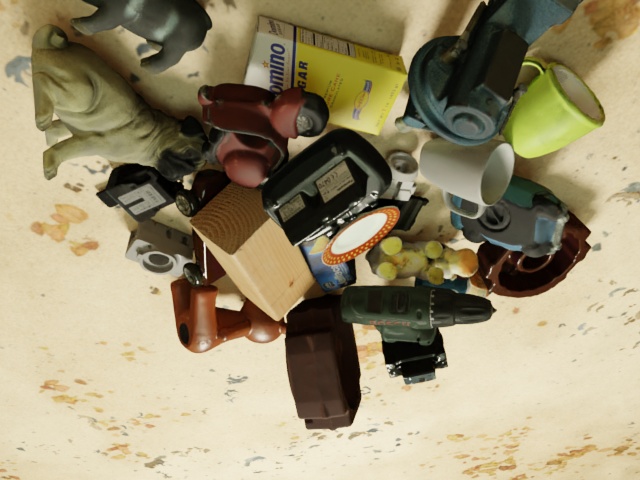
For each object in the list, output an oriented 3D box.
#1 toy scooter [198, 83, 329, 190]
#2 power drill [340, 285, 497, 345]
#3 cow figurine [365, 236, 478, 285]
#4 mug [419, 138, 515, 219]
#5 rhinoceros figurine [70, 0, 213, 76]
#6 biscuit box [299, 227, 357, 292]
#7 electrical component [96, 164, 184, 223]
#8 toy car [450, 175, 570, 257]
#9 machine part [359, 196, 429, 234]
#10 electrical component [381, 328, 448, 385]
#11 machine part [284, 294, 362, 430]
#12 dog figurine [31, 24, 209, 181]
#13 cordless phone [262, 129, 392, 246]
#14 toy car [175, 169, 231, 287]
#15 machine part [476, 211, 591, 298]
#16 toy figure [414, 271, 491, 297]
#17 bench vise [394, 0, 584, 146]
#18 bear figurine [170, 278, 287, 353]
[{"bbox_3d":[-0.085,-0.123,0.614,0.135,0.075,0.184,12,153,-25],"label":"toy scooter"},{"bbox_3d":[0.156,0.124,0.872,0.232,0.086,0.207,2,168,12],"label":"power drill"},{"bbox_3d":[0.161,0.035,0.860,0.167,0.068,0.098,5,177,-11],"label":"cow figurine"},{"bbox_3d":[0.185,-0.088,0.703,0.081,0.107,0.109,-29,130,-33],"label":"mug"},{"bbox_3d":[-0.194,-0.251,0.522,0.112,0.073,0.190,-31,132,27],"label":"rhinoceros figurine"},{"bbox_3d":[-0.002,-0.002,0.815,0.059,0.063,0.202,-17,136,14],"label":"biscuit box"},{"bbox_3d":[-0.256,-0.065,0.737,0.119,0.048,0.074,-19,135,12],"label":"electrical component"},{"bbox_3d":[0.274,-0.048,0.756,0.162,0.103,0.109,21,127,34],"label":"toy car"},{"bbox_3d":[0.084,-0.047,0.795,0.139,0.039,0.084,10,141,-18],"label":"machine part"},{"bbox_3d":[0.174,0.200,0.998,0.115,0.134,0.058,-16,137,9],"label":"electrical component"},{"bbox_3d":[0.008,0.201,0.912,0.087,0.201,0.201,-8,93,13],"label":"machine part"},{"bbox_3d":[-0.221,-0.153,0.623,0.190,0.121,0.172,-5,143,-21],"label":"dog figurine"},{"bbox_3d":[0.032,-0.057,0.661,0.146,0.089,0.184,-34,164,26],"label":"cordless phone"},{"bbox_3d":[-0.159,-0.015,0.771,0.089,0.053,0.202,-35,149,-36],"label":"toy car"},{"bbox_3d":[0.338,0.019,0.860,0.179,0.056,0.179,-9,133,-9],"label":"machine part"},{"bbox_3d":[0.242,0.077,0.931,0.154,0.057,0.064,4,175,-11],"label":"toy figure"},{"bbox_3d":[0.154,-0.188,0.576,0.129,0.223,0.240,18,163,-17],"label":"bench vise"},{"bbox_3d":[-0.142,0.123,0.919,0.196,0.120,0.131,-8,99,-35],"label":"bear figurine"}]
